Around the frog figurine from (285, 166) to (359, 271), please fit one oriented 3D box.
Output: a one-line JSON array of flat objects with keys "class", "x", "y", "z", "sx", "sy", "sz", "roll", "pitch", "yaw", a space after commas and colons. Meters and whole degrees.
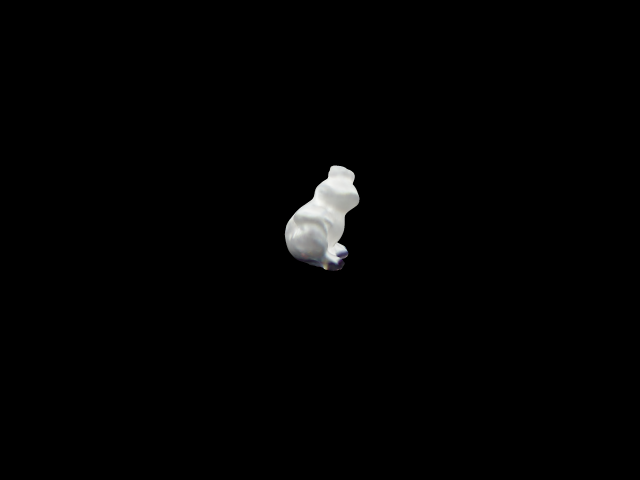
[{"class": "frog figurine", "x": 0.003, "y": -0.043, "z": 0.850, "sx": 0.123, "sy": 0.158, "sz": 0.138, "roll": 6, "pitch": 13, "yaw": 28}]
